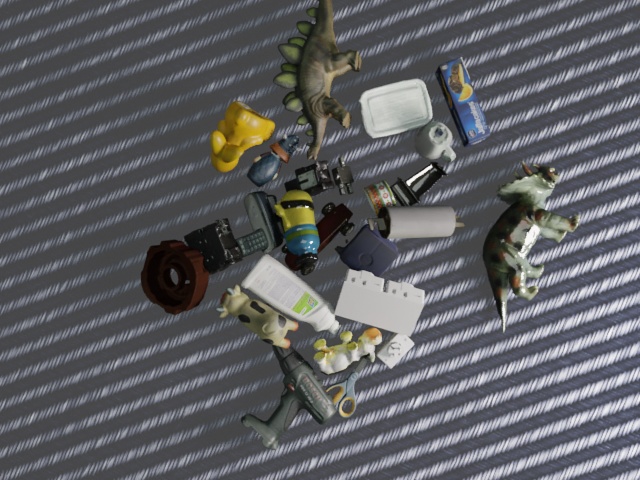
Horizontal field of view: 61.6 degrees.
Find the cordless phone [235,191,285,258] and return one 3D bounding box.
[{"bbox_3d":[-0.180,-0.027,1.303,0.184,0.088,0.146,-21,89,20],"label":"cordless phone"}]

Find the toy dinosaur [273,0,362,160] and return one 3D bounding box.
[{"bbox_3d":[-0.003,-0.420,1.285,0.199,0.105,0.471,8,85,6],"label":"toy dinosaur"}]

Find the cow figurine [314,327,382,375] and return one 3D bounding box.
[{"bbox_3d":[0.073,0.271,1.282,0.167,0.068,0.098,-17,124,3],"label":"cow figurine"}]

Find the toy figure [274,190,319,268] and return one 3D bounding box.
[{"bbox_3d":[-0.044,-0.030,1.251,0.089,0.082,0.180,-18,69,0],"label":"toy figure"}]

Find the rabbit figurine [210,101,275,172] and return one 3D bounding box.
[{"bbox_3d":[-0.201,-0.230,1.277,0.122,0.162,0.173,34,108,-10],"label":"rabbit figurine"}]

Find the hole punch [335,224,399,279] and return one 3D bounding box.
[{"bbox_3d":[0.118,0.034,1.281,0.142,0.092,0.116,38,94,-2],"label":"hole punch"}]

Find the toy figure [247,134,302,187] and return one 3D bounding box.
[{"bbox_3d":[-0.112,-0.198,1.306,0.154,0.064,0.058,-47,50,-4],"label":"toy figure"}]

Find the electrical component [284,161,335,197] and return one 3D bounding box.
[{"bbox_3d":[-0.028,-0.141,1.303,0.119,0.048,0.074,-22,85,41],"label":"electrical component"}]

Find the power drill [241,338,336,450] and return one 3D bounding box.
[{"bbox_3d":[-0.091,0.378,1.291,0.232,0.086,0.207,44,84,10],"label":"power drill"}]

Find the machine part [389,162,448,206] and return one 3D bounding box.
[{"bbox_3d":[0.239,-0.138,1.303,0.139,0.039,0.084,-35,83,3],"label":"machine part"}]

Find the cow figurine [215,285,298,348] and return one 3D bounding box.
[{"bbox_3d":[-0.159,0.176,1.265,0.195,0.127,0.085,30,87,31],"label":"cow figurine"}]

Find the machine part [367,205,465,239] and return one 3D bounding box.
[{"bbox_3d":[0.226,-0.043,1.258,0.243,0.079,0.079,-2,89,-15],"label":"machine part"}]

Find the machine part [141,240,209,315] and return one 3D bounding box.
[{"bbox_3d":[-0.344,0.087,1.278,0.180,0.056,0.179,5,101,27],"label":"machine part"}]

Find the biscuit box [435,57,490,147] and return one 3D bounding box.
[{"bbox_3d":[0.343,-0.328,1.288,0.059,0.063,0.202,-22,88,3],"label":"biscuit box"}]

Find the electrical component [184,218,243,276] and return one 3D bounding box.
[{"bbox_3d":[-0.263,0.024,1.289,0.134,0.058,0.115,-25,85,26],"label":"electrical component"}]

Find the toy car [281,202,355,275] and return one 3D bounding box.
[{"bbox_3d":[-0.003,-0.004,1.301,0.202,0.053,0.089,-45,68,0],"label":"toy car"}]

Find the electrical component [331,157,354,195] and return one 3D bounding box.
[{"bbox_3d":[0.054,-0.154,1.296,0.021,0.063,0.094,-16,87,35],"label":"electrical component"}]

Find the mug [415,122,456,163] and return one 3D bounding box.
[{"bbox_3d":[0.277,-0.229,1.267,0.081,0.107,0.109,-36,86,3],"label":"mug"}]

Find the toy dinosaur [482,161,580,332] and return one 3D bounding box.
[{"bbox_3d":[0.458,0.002,1.259,0.192,0.131,0.404,30,95,15],"label":"toy dinosaur"}]
